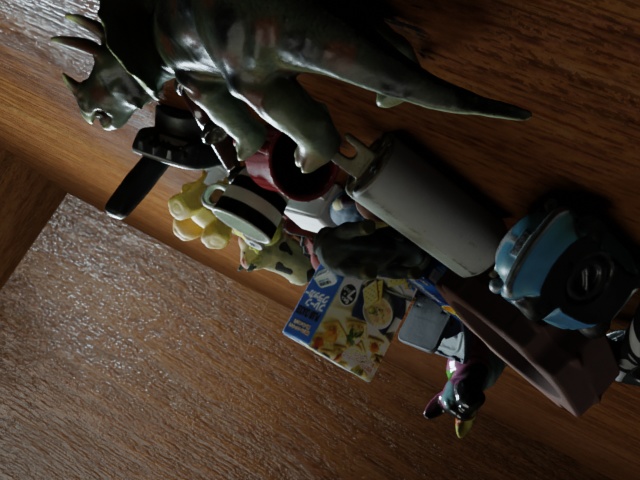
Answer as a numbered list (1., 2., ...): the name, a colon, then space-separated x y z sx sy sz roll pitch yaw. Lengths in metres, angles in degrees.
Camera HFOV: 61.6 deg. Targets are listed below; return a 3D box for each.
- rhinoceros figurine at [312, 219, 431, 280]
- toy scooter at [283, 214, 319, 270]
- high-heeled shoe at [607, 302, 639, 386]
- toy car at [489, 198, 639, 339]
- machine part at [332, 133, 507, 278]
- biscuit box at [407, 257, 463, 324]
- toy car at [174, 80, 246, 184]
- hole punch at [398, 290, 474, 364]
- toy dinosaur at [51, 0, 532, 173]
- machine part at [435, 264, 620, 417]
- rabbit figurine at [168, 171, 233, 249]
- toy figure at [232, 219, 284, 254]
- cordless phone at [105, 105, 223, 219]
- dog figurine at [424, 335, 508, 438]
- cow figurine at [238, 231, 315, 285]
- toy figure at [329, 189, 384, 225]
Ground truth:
1. rhinoceros figurine: 0.076 0.019 0.686 0.190 0.073 0.112 3 169 -44
2. toy scooter: -0.002 -0.003 0.902 0.135 0.075 0.183 20 149 21
3. high-heeled shoe: 0.370 0.102 0.632 0.248 0.086 0.145 60 -179 -35
4. toy car: 0.229 0.021 0.519 0.161 0.109 0.103 23 -165 -29
5. machine part: 0.114 -0.034 0.568 0.243 0.079 0.079 33 166 -19
6. biscuit box: 0.209 0.076 0.822 0.202 0.059 0.063 37 165 -30
7. toy car: -0.128 -0.138 0.695 0.089 0.053 0.202 56 176 17
8. hole punch: 0.223 0.157 0.981 0.092 0.115 0.142 30 171 -23
9. toy dinosaur: -0.058 -0.154 0.408 0.405 0.131 0.192 6 155 45
10. machine part: 0.257 0.107 0.670 0.201 0.087 0.201 44 179 -41
11. rabbit figurine: -0.218 -0.061 0.985 0.122 0.162 0.173 32 145 -20
12. toy figure: -0.150 -0.046 1.076 0.180 0.089 0.082 29 166 38
13. cordless phone: -0.239 -0.102 0.810 0.147 0.184 0.088 21 160 31
14. dog figurine: 0.276 0.256 1.025 0.108 0.219 0.191 32 166 0
15. cow figurine: -0.093 0.036 1.162 0.194 0.127 0.086 33 163 -28
16. toy figure: 0.061 -0.046 0.673 0.154 0.064 0.057 -12 100 64
